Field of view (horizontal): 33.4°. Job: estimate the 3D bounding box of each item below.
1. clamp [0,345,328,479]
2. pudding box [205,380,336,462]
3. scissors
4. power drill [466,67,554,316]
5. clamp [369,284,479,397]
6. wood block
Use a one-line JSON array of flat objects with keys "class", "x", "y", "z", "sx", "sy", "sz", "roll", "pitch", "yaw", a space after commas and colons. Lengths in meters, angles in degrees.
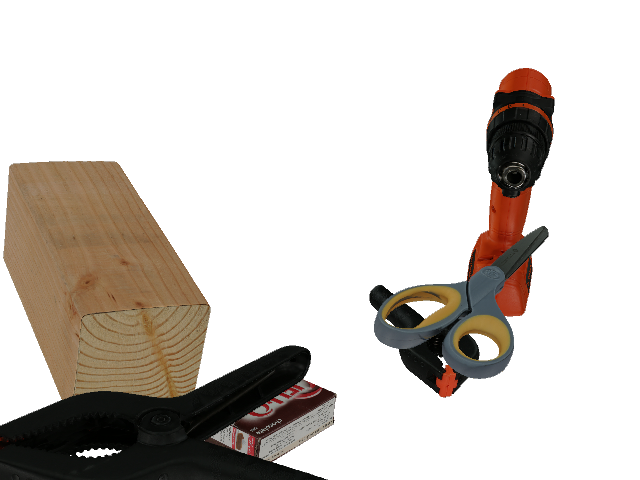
[{"class": "clamp", "x": -0.083, "y": 0.107, "z": 0.584, "sx": 0.210, "sy": 0.036, "sz": 0.164, "roll": 0, "pitch": 24, "yaw": -7}, {"class": "pudding box", "x": -0.054, "y": 0.158, "z": 0.977, "sx": 0.090, "sy": 0.039, "sz": 0.113, "roll": 17, "pitch": 27, "yaw": 34}, {"class": "scissors", "x": 0.123, "y": 0.039, "z": 0.715, "sx": 0.201, "sy": 0.016, "sz": 0.096, "roll": -19, "pitch": 43, "yaw": -37}, {"class": "power drill", "x": 0.160, "y": -0.033, "z": 0.896, "sx": 0.057, "sy": 0.188, "sz": 0.184, "roll": 10, "pitch": 31, "yaw": 10}, {"class": "clamp", "x": 0.126, "y": 0.095, "z": 1.084, "sx": 0.120, "sy": 0.039, "sz": 0.171, "roll": -7, "pitch": 34, "yaw": -9}, {"class": "wood block", "x": -0.164, "y": 0.029, "z": 0.783, "sx": 0.090, "sy": 0.091, "sz": 0.206, "roll": -4, "pitch": 33, "yaw": -29}]
